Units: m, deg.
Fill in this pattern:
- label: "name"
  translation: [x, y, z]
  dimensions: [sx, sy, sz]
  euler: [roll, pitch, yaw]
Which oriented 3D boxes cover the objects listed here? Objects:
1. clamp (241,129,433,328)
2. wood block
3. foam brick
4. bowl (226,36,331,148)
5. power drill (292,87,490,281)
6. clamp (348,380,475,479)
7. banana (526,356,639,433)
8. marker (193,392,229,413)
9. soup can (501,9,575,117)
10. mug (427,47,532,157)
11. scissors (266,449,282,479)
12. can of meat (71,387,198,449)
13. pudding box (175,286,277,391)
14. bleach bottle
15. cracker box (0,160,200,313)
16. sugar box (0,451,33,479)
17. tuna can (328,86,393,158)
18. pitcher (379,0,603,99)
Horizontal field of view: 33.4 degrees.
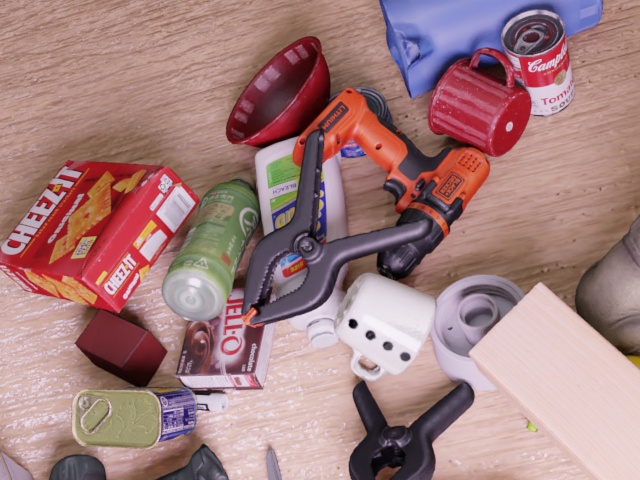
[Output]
- label: "clamp"
  translation: [0.002, 0.011, 1.081]
  dimensions: [0.165, 0.036, 0.210]
  euler: [34, 89, 19]
- label: "wood block"
  translation: [0.235, 0.144, 0.907]
  dimensions: [0.091, 0.090, 0.206]
  euler: [-45, 66, -2]
- label: "foam brick"
  translation: [-0.216, 0.118, 1.164]
  dimensions: [0.078, 0.053, 0.051]
  euler: [21, 65, 32]
- label: "bowl"
  translation: [-0.039, -0.164, 1.273]
  dimensions: [0.162, 0.055, 0.162]
  euler: [-38, 29, 25]
- label: "power drill"
  translation: [0.065, -0.065, 1.143]
  dimensions: [0.188, 0.057, 0.184]
  euler: [36, 63, 10]
- label: "clamp"
  translation: [0.082, 0.186, 0.982]
  dimensions: [0.120, 0.039, 0.171]
  euler: [-12, 33, 16]
- label: "banana"
  translation: [0.286, 0.138, 0.964]
  dimensions: [0.198, 0.037, 0.069]
  euler: [-5, 75, 20]
- label: "marker"
  translation: [-0.154, 0.168, 1.124]
  dimensions: [0.121, 0.020, 0.020]
  euler: [1, 56, 22]
- label: "soup can"
  translation: [0.242, -0.193, 1.176]
  dimensions: [0.068, 0.102, 0.068]
  euler: [-11, 53, 14]
- label: "mug"
  translation: [0.181, -0.153, 1.169]
  dimensions: [0.082, 0.117, 0.093]
  euler: [32, 35, 30]
- label: "scissors"
  translation: [-0.048, 0.296, 0.992]
  dimensions: [0.096, 0.016, 0.202]
  euler: [-30, 50, -1]
- label: "can of meat"
  translation: [-0.185, 0.177, 1.079]
  dimensions: [0.102, 0.083, 0.057]
  euler: [-2, 86, 22]
- label: "pudding box"
  translation: [-0.096, 0.105, 1.134]
  dimensions: [0.090, 0.039, 0.113]
  euler: [-5, 54, 19]
- label: "bleach bottle"
  translation: [-0.008, 0.001, 1.162]
  dimensions: [0.102, 0.068, 0.251]
  euler: [-16, 54, 6]
- label: "cracker box"
  translation: [-0.263, -0.012, 1.228]
  dimensions: [0.214, 0.072, 0.164]
  euler: [8, 56, 46]
- label: "sugar box"
  translation: [-0.331, 0.238, 1.042]
  dimensions: [0.048, 0.176, 0.093]
  euler: [-32, 50, -5]
- label: "tuna can"
  translation: [0.042, -0.139, 1.260]
  dimensions: [0.086, 0.033, 0.086]
  euler: [-11, 53, 14]
- label: "pitcher"
  translation: [0.194, -0.267, 1.244]
  dimensions: [0.243, 0.145, 0.149]
  euler: [-18, 63, 4]
